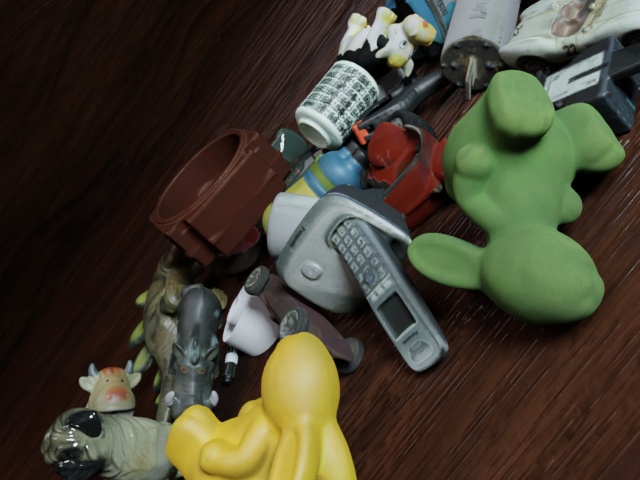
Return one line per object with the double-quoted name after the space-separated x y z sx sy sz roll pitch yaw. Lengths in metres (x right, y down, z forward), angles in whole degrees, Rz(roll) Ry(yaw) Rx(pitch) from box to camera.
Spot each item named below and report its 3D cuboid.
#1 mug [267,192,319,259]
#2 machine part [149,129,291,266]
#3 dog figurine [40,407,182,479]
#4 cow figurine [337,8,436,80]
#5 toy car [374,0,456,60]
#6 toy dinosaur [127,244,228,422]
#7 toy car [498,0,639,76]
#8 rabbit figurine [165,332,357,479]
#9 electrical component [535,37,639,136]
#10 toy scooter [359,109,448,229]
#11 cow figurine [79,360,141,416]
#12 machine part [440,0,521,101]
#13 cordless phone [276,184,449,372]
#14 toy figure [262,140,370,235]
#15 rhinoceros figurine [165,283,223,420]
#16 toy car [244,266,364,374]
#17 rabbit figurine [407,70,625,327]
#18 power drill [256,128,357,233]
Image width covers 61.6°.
-0.001 -0.002 0.654 0.107 0.109 0.081 7 48 13 "mug"
-0.156 -0.072 0.810 0.201 0.087 0.201 -49 30 -9 "machine part"
-0.241 0.250 0.647 0.172 0.190 0.121 -27 37 47 "dog figurine"
0.082 -0.256 0.730 0.098 0.068 0.167 -64 29 3 "cow figurine"
0.155 -0.323 0.779 0.103 0.109 0.162 -34 12 -9 "toy car"
-0.245 0.138 0.901 0.198 0.105 0.472 -49 30 30 "toy dinosaur"
0.254 -0.198 0.491 0.073 0.056 0.202 -58 25 -8 "toy car"
-0.040 0.166 0.464 0.173 0.122 0.163 -60 37 12 "rabbit figurine"
0.236 -0.126 0.445 0.119 0.047 0.075 -19 43 50 "electrical component"
0.096 -0.070 0.592 0.135 0.075 0.184 -55 30 3 "toy scooter"
-0.313 0.258 0.791 0.195 0.085 0.127 -47 51 48 "cow figurine"
0.197 -0.265 0.645 0.079 0.079 0.243 -20 41 51 "machine part"
0.044 0.052 0.514 0.146 0.089 0.184 -54 55 43 "cordless phone"
-0.002 -0.059 0.724 0.180 0.089 0.082 -47 19 20 "toy figure"
-0.164 0.152 0.725 0.112 0.073 0.190 118 156 -50 "rhinoceros figurine"
-0.024 0.087 0.588 0.053 0.089 0.202 -54 27 1 "toy car"
0.140 -0.013 0.404 0.159 0.121 0.170 -34 47 43 "rabbit figurine"
-0.028 -0.120 0.870 0.232 0.086 0.207 -50 33 6 "power drill"
